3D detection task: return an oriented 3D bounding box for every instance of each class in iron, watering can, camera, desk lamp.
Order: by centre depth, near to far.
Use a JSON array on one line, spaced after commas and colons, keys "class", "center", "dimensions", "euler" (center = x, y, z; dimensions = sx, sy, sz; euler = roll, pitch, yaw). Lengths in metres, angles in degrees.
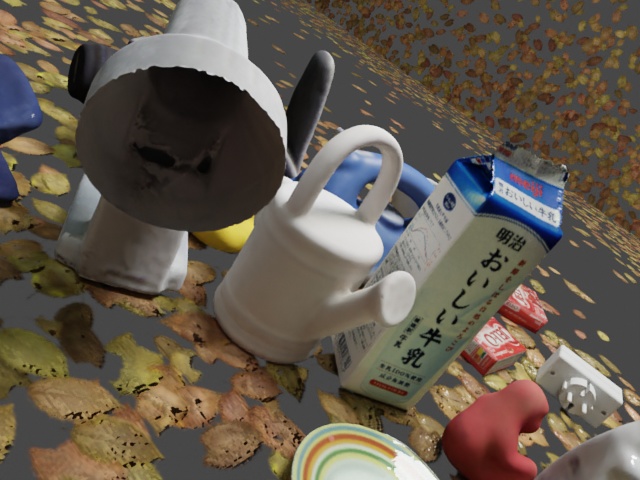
[{"class": "desk lamp", "center": [-0.111, -0.064, 0.409], "dimensions": [0.118, 0.213, 0.203], "euler": [21, 27, -25]}, {"class": "watering can", "center": [0.006, 0.002, 0.451], "dimensions": [0.172, 0.194, 0.101], "euler": [40, 25, 16]}, {"class": "iron", "center": [0.079, -0.028, 0.661], "dimensions": [0.259, 0.141, 0.118], "euler": [18, 28, -30]}, {"class": "camera", "center": [-0.212, -0.191, 0.664], "dimensions": [0.137, 0.100, 0.142], "euler": [11, 32, -40]}]

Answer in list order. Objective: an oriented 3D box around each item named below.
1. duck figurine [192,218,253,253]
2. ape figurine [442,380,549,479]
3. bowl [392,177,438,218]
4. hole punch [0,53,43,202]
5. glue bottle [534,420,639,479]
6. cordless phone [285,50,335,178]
[{"class": "duck figurine", "center": [-0.078, -0.041, 0.563], "dimensions": [0.077, 0.086, 0.105], "euler": [38, 24, 11]}, {"class": "ape figurine", "center": [0.150, 0.153, 0.466], "dimensions": [0.076, 0.092, 0.078], "euler": [27, 25, -12]}, {"class": "bowl", "center": [0.166, -0.023, 0.839], "dimensions": [0.168, 0.074, 0.167], "euler": [27, 25, -13]}, {"class": "hole punch", "center": [-0.268, -0.088, 0.413], "dimensions": [0.101, 0.091, 0.108], "euler": [1, 39, -50]}, {"class": "glue bottle", "center": [0.209, 0.168, 0.410], "dimensions": [0.037, 0.173, 0.078], "euler": [34, 24, 3]}, {"class": "cordless phone", "center": [-0.034, -0.152, 0.702], "dimensions": [0.094, 0.185, 0.147], "euler": [19, 27, -27]}]
